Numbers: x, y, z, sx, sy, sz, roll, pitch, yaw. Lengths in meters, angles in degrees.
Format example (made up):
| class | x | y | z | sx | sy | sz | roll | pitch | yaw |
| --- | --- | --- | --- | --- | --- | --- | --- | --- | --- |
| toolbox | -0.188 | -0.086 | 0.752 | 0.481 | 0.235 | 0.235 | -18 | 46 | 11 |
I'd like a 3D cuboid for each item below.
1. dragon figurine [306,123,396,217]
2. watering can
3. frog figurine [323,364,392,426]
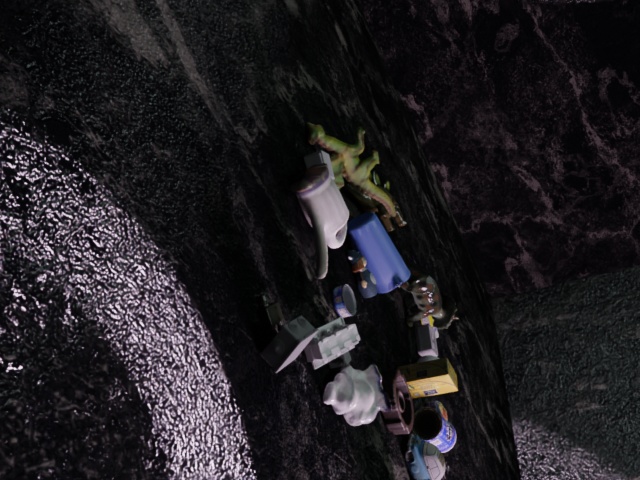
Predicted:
| class | x | y | z | sx | sy | sz | roll | pitch | yaw |
| --- | --- | --- | --- | --- | --- | --- | --- | --- | --- |
| dragon figurine | 0.086 | -0.200 | 1.613 | 0.246 | 0.121 | 0.408 | -36 | 100 | -34 |
| watering can | 0.004 | -0.068 | 1.342 | 0.221 | 0.103 | 0.355 | 61 | 24 | -21 |
| frog figurine | 0.069 | 0.367 | 1.210 | 0.160 | 0.122 | 0.138 | -5 | 85 | -30 |
